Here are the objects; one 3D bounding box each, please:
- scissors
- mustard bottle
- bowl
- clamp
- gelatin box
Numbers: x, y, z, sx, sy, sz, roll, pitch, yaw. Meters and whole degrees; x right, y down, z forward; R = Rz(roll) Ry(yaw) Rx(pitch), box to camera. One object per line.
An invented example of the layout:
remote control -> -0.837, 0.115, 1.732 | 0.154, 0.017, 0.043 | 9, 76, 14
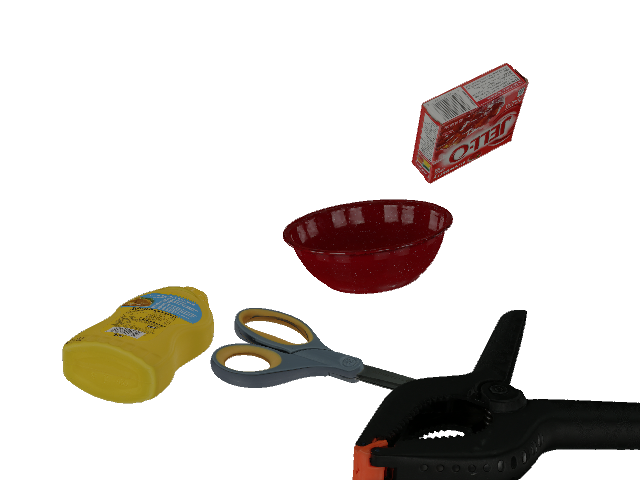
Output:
scissors -> 0.003, 0.100, 0.782 | 0.202, 0.016, 0.096 | 24, 38, 34
mustard bottle -> -0.156, 0.088, 1.015 | 0.096, 0.058, 0.191 | 9, 21, 18
bowl -> 0.047, 0.009, 1.013 | 0.162, 0.055, 0.162 | -7, 17, 2
clamp -> 0.100, 0.097, 0.628 | 0.209, 0.036, 0.165 | -11, 25, -26
gelatin box -> 0.120, -0.094, 0.856 | 0.089, 0.030, 0.073 | -27, -29, -20
